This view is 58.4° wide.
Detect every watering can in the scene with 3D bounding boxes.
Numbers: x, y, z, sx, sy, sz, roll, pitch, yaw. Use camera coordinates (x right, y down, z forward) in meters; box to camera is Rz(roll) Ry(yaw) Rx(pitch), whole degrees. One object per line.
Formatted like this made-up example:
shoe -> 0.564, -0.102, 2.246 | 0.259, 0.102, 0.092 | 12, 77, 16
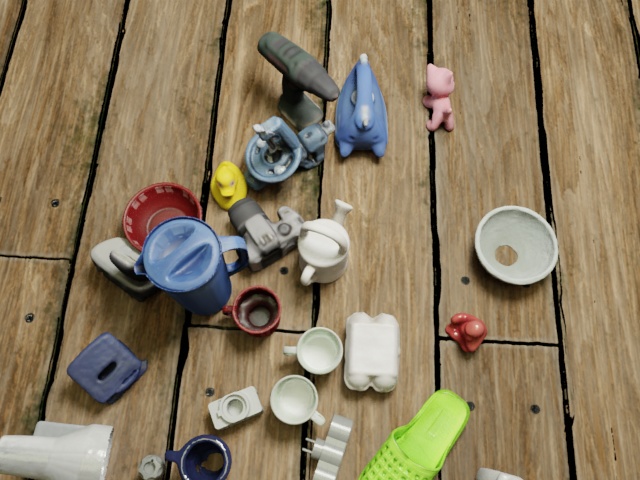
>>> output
watering can -> 0.008, 0.003, 1.103 | 0.101, 0.194, 0.173 | 5, 70, 1

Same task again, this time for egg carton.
egg carton -> 0.100, 0.214, 1.096 | 0.107, 0.069, 0.150 | 2, 70, 0

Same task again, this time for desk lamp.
desk lamp -> -0.428, 0.365, 0.957 | 0.203, 0.213, 0.118 | 6, 70, 1

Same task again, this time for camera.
camera -> -0.115, -0.031, 1.163 | 0.143, 0.101, 0.136 | -33, 74, -12

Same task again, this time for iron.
iron -> 0.092, -0.314, 1.246 | 0.118, 0.141, 0.258 | 0, 70, -1

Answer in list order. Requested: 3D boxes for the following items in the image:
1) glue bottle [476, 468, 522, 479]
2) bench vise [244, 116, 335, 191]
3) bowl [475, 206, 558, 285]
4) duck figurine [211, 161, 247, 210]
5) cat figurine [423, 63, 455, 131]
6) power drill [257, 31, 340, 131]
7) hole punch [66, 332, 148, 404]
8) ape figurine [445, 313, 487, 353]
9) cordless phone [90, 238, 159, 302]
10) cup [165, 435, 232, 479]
glue bottle -> 0.322, 0.418, 0.971 | 0.078, 0.173, 0.037 | 22, 71, 7
bench vise -> -0.072, -0.207, 1.164 | 0.121, 0.220, 0.208 | 39, 74, 13
bowl -> 0.389, 0.019, 1.167 | 0.167, 0.075, 0.167 | 0, 70, -1
duck figurine -> -0.195, -0.125, 1.204 | 0.077, 0.086, 0.104 | -8, 70, -3
cat figurine -> 0.269, -0.322, 1.265 | 0.067, 0.118, 0.128 | -7, 70, -3
power drill -> -0.041, -0.327, 1.213 | 0.076, 0.208, 0.229 | -40, 75, -13
hole punch -> -0.394, 0.239, 1.067 | 0.101, 0.091, 0.109 | 40, 75, 13
ape figurine -> 0.289, 0.175, 1.101 | 0.076, 0.092, 0.078 | -2, 70, -1
cordless phone -> -0.375, 0.036, 1.090 | 0.147, 0.185, 0.094 | 30, 73, 10
cup -> -0.210, 0.392, 1.013 | 0.117, 0.095, 0.092 | 9, 70, 2
